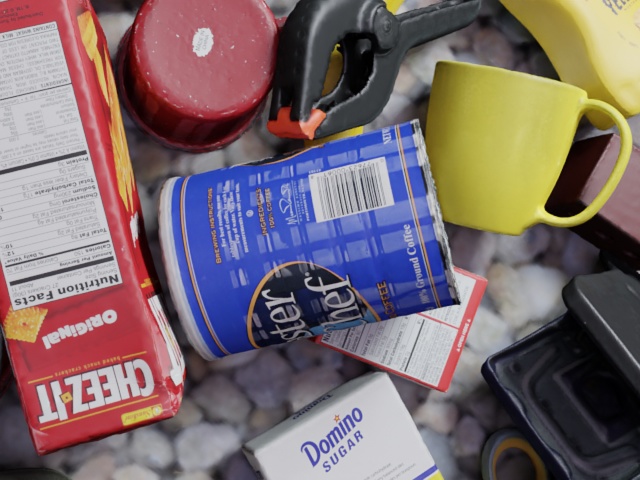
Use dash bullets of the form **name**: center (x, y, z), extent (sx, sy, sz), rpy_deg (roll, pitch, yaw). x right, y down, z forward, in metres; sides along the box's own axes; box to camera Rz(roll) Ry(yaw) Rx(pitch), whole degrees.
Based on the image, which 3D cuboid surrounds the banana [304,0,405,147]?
- **banana**: center (0.029, -0.112, 0.641), extent (0.069, 0.037, 0.198), rpy_deg (27, 82, -9)

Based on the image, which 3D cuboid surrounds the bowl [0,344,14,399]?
- **bowl**: center (-0.217, 0.029, 0.525), extent (0.161, 0.055, 0.162), rpy_deg (4, 81, -26)

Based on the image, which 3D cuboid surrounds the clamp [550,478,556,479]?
- **clamp**: center (0.121, 0.200, 0.606), extent (0.164, 0.036, 0.209), rpy_deg (45, 64, -14)

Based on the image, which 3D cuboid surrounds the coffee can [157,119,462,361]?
- **coffee can**: center (-0.004, 0.001, 0.575), extent (0.140, 0.102, 0.103), rpy_deg (-13, 90, 7)

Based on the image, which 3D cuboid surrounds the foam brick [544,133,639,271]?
- **foam brick**: center (0.188, -0.023, 0.662), extent (0.078, 0.053, 0.051), rpy_deg (33, 81, -8)

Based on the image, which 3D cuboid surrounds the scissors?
- **scissors**: center (0.145, 0.198, 0.660), extent (0.096, 0.016, 0.202), rpy_deg (2, 86, -14)

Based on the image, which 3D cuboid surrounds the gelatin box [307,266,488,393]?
- **gelatin box**: center (0.046, 0.042, 0.641), extent (0.089, 0.030, 0.073), rpy_deg (22, 84, -7)

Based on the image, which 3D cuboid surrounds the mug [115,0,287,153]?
- **mug**: center (-0.056, -0.103, 0.600), extent (0.117, 0.081, 0.093), rpy_deg (-15, 90, -12)

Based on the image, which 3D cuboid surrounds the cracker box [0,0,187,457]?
- **cracker box**: center (-0.124, -0.015, 0.538), extent (0.072, 0.164, 0.214), rpy_deg (-15, 90, -5)

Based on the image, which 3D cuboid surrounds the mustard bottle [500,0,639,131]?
- **mustard bottle**: center (0.149, -0.167, 0.656), extent (0.096, 0.058, 0.191), rpy_deg (-41, 95, -28)

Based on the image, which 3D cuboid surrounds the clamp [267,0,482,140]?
- **clamp**: center (0.032, -0.116, 0.595), extent (0.120, 0.039, 0.171), rpy_deg (38, 71, -34)

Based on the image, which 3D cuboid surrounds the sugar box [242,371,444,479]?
- **sugar box**: center (0.036, 0.175, 0.624), extent (0.093, 0.048, 0.176), rpy_deg (-28, 92, -15)
